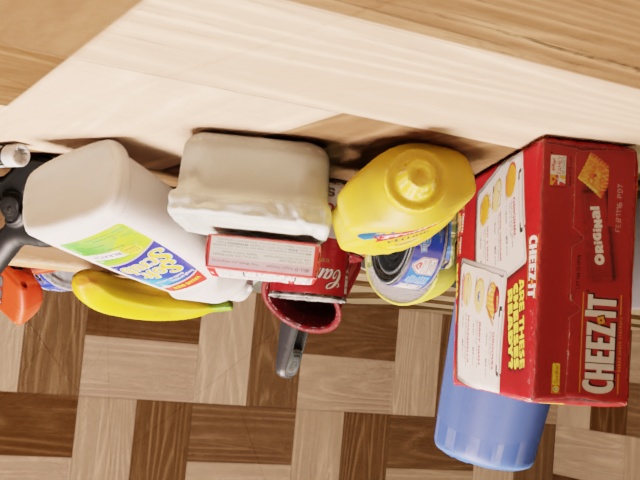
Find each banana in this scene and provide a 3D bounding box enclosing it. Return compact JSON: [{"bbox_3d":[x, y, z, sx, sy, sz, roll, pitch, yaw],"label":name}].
[{"bbox_3d":[-0.174,0.052,1.030,0.070,0.037,0.197,-25,158,34],"label":"banana"}]

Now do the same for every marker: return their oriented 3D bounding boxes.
[{"bbox_3d":[-0.289,-0.069,0.897,0.121,0.020,0.020,1,173,38],"label":"marker"}]

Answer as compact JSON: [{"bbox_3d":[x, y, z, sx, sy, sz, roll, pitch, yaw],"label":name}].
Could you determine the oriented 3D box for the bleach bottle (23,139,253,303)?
[{"bbox_3d":[-0.129,0.001,0.905,0.103,0.068,0.250,-16,153,26],"label":"bleach bottle"}]

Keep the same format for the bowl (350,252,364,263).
[{"bbox_3d":[-0.035,-0.014,1.037,0.162,0.055,0.162,5,174,0],"label":"bowl"}]

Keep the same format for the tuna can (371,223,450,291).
[{"bbox_3d":[0.076,-0.001,0.922,0.033,0.086,0.086,9,173,-22],"label":"tuna can"}]

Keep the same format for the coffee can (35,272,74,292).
[{"bbox_3d":[-0.309,0.012,1.306,0.102,0.103,0.140,7,174,-21],"label":"coffee can"}]

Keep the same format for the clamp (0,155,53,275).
[{"bbox_3d":[-0.267,-0.035,0.929,0.172,0.120,0.039,-24,-175,23],"label":"clamp"}]

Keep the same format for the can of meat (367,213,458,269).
[{"bbox_3d":[0.089,-0.001,1.049,0.084,0.057,0.102,3,174,3],"label":"can of meat"}]

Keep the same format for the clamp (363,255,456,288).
[{"bbox_3d":[0.152,0.036,1.261,0.209,0.036,0.165,13,-162,-29],"label":"clamp"}]

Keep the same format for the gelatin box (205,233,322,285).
[{"bbox_3d":[-0.044,0.016,0.847,0.089,0.030,0.073,5,173,-1],"label":"gelatin box"}]

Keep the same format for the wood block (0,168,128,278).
[{"bbox_3d":[-0.241,-0.014,1.047,0.205,0.091,0.090,7,174,-18],"label":"wood block"}]

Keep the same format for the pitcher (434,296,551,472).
[{"bbox_3d":[0.200,0.113,1.135,0.149,0.243,0.145,11,-178,-23],"label":"pitcher"}]

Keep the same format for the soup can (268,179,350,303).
[{"bbox_3d":[-0.006,0.001,0.923,0.068,0.102,0.068,5,174,0],"label":"soup can"}]

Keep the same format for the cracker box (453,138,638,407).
[{"bbox_3d":[0.152,0.029,0.754,0.072,0.164,0.214,4,175,-6],"label":"cracker box"}]

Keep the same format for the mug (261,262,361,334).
[{"bbox_3d":[-0.012,0.045,1.166,0.093,0.081,0.117,41,139,-14],"label":"mug"}]

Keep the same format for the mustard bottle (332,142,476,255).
[{"bbox_3d":[0.059,-0.030,0.753,0.096,0.058,0.191,-15,174,-3],"label":"mustard bottle"}]

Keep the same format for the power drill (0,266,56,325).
[{"bbox_3d":[-0.257,0.031,1.140,0.187,0.057,0.185,-17,-141,-44],"label":"power drill"}]
